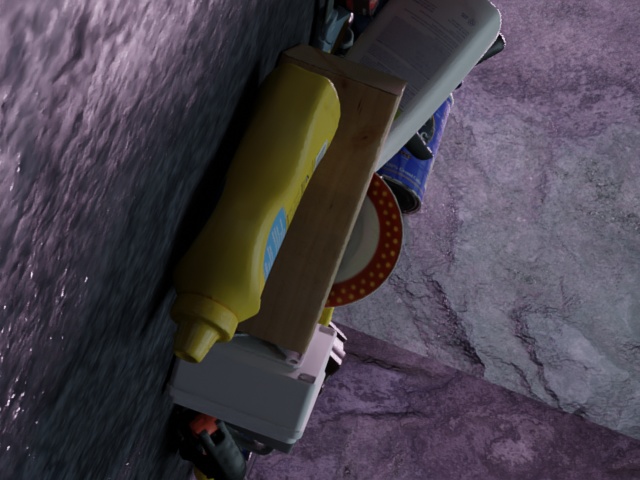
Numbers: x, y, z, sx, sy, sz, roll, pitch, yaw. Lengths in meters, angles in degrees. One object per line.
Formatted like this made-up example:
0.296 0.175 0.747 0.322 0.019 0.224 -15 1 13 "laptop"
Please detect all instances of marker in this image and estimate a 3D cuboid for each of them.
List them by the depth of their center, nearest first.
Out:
0.024 -0.190 1.066 0.121 0.020 0.020 61 50 -86 "marker"

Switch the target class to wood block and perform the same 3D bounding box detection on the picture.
-0.013 -0.033 0.805 0.090 0.090 0.206 -60 170 -73 "wood block"

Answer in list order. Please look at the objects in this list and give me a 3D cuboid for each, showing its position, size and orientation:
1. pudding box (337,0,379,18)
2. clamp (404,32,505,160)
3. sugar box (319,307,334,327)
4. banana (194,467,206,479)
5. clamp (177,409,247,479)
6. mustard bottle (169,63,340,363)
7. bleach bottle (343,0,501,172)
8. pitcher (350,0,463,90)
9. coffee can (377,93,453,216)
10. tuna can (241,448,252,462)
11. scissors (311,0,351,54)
0.049 -0.251 0.888 0.090 0.039 0.113 43 68 -87 "pudding box"
0.079 -0.142 1.026 0.209 0.036 0.165 -3 138 -44 "clamp"
-0.008 0.001 1.116 0.048 0.093 0.176 -63 172 -66 "sugar box"
-0.111 0.209 1.232 0.069 0.037 0.198 -75 -175 -73 "banana"
-0.088 0.205 0.965 0.039 0.120 0.171 -44 164 -20 "clamp"
-0.046 -0.011 0.669 0.096 0.058 0.191 115 -3 -66 "mustard bottle"
0.045 -0.127 0.927 0.250 0.103 0.068 -48 166 -15 "bleach bottle"
0.115 -0.291 1.116 0.149 0.145 0.243 177 -70 -80 "pitcher"
0.086 -0.113 1.225 0.103 0.103 0.140 102 6 -70 "coffee can"
-0.077 0.189 1.133 0.086 0.034 0.086 23 87 -88 "tuna can"
0.012 -0.186 0.864 0.202 0.016 0.096 109 6 -58 "scissors"
